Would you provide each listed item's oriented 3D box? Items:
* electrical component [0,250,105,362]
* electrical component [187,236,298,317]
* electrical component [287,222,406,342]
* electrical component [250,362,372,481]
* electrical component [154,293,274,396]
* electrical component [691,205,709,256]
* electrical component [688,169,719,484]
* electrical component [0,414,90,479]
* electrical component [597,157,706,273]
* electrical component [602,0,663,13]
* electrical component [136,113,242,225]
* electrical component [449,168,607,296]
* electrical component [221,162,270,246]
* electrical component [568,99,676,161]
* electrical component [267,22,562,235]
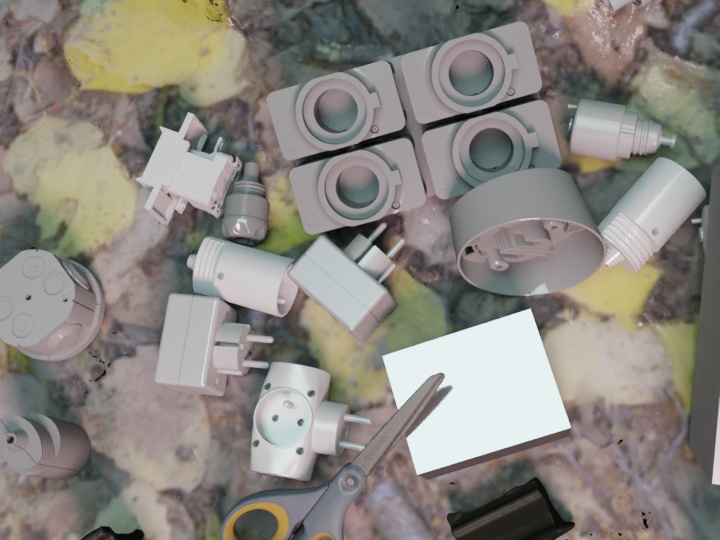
[{"bbox_3d":[-0.239,0.026,0.814,0.080,0.051,0.080,-3,75,10],"label":"electrical component"},{"bbox_3d":[-0.090,0.003,0.794,0.081,0.043,0.043,15,79,15],"label":"electrical component"},{"bbox_3d":[0.000,0.000,0.775,0.066,0.047,0.076,40,86,18],"label":"electrical component"},{"bbox_3d":[-0.032,0.109,0.754,0.079,0.044,0.077,8,77,14],"label":"electrical component"},{"bbox_3d":[-0.101,0.056,0.780,0.077,0.047,0.065,5,76,12],"label":"electrical component"},{"bbox_3d":[0.268,-0.027,0.733,0.078,0.040,0.040,-4,75,10],"label":"electrical component"},{"bbox_3d":[0.248,0.031,0.663,0.060,0.105,0.186,5,93,9],"label":"electrical component"},{"bbox_3d":[-0.230,0.126,0.770,0.043,0.081,0.043,-3,75,11],"label":"electrical component"},{"bbox_3d":[0.197,-0.034,0.747,0.043,0.043,0.081,41,86,18],"label":"electrical component"},{"bbox_3d":[0.208,-0.214,0.793,0.062,0.043,0.043,-33,72,3],"label":"electrical component"},{"bbox_3d":[-0.128,-0.073,0.823,0.064,0.042,0.081,21,81,14],"label":"electrical component"},{"bbox_3d":[0.112,-0.024,0.736,0.099,0.099,0.064,-17,67,6],"label":"electrical component"},{"bbox_3d":[-0.085,-0.051,0.813,0.035,0.035,0.061,2,73,12],"label":"electrical component"},{"bbox_3d":[0.185,-0.098,0.768,0.078,0.040,0.040,12,78,14],"label":"electrical component"},{"bbox_3d":[0.039,-0.100,0.766,0.186,0.060,0.105,-15,99,7],"label":"electrical component"}]
